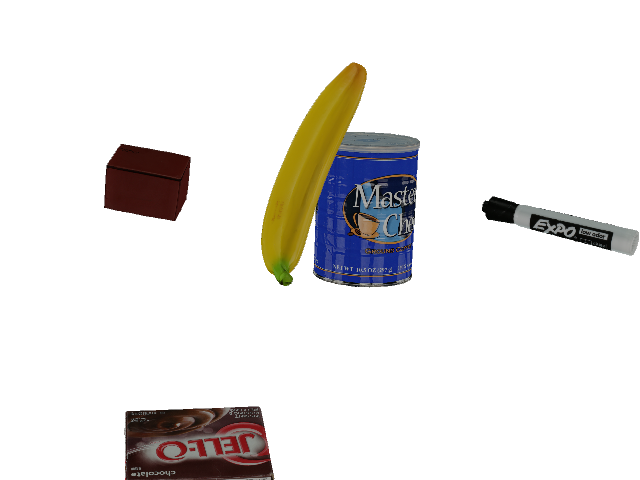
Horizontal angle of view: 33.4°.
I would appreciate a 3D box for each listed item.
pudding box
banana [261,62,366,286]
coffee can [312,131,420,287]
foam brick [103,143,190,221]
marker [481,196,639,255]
[{"bbox_3d":[-0.097,0.171,0.834,0.113,0.039,0.090,-2,25,-9],"label":"pudding box"},{"bbox_3d":[-0.008,-0.049,0.858,0.037,0.197,0.070,28,-20,-31],"label":"banana"},{"bbox_3d":[0.045,-0.034,1.077,0.103,0.140,0.103,2,13,-1],"label":"coffee can"},{"bbox_3d":[-0.177,-0.060,1.099,0.078,0.051,0.053,11,31,2],"label":"foam brick"},{"bbox_3d":[0.179,-0.013,0.809,0.121,0.020,0.020,16,8,29],"label":"marker"}]
